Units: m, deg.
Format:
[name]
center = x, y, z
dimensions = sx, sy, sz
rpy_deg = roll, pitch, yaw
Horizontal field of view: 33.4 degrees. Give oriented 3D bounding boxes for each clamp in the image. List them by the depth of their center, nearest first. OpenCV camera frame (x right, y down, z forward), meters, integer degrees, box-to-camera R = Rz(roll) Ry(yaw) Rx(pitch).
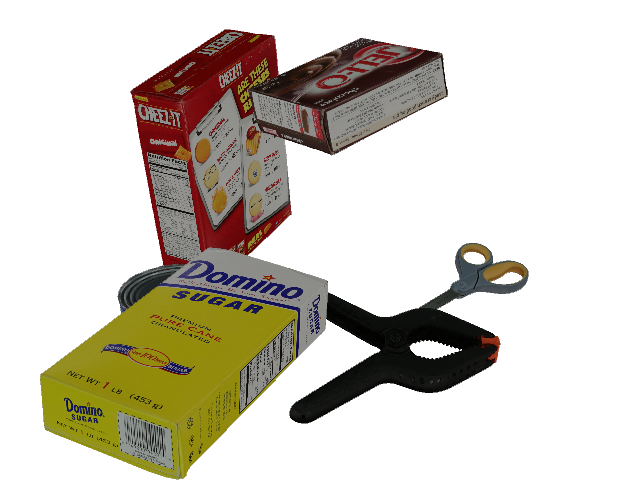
[clamp]
center = 0.066, 0.113, 1.026
dimensions = 0.210, 0.164, 0.036
rpy_deg = 5, -43, 4

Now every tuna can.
[tuna can]
center = -0.115, 0.052, 0.841
dimensions = 0.086, 0.034, 0.086
rpy_deg = -3, 26, 1

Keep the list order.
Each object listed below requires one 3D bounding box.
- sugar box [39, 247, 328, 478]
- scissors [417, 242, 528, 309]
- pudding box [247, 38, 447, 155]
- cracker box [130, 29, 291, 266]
[sugar box]
center = -0.074, 0.065, 0.639
dimensions = 0.093, 0.048, 0.176
rpy_deg = 16, 33, 21
[scissors]
center = 0.153, 0.044, 1.226
dimensions = 0.201, 0.016, 0.096
rpy_deg = -10, 40, -33
[pudding box]
center = 0.020, -0.105, 0.760
dimensions = 0.113, 0.039, 0.090
rpy_deg = -31, 31, -27
[cracker box]
center = -0.105, -0.084, 1.086
dimensions = 0.072, 0.214, 0.164
rpy_deg = 13, 37, 27
